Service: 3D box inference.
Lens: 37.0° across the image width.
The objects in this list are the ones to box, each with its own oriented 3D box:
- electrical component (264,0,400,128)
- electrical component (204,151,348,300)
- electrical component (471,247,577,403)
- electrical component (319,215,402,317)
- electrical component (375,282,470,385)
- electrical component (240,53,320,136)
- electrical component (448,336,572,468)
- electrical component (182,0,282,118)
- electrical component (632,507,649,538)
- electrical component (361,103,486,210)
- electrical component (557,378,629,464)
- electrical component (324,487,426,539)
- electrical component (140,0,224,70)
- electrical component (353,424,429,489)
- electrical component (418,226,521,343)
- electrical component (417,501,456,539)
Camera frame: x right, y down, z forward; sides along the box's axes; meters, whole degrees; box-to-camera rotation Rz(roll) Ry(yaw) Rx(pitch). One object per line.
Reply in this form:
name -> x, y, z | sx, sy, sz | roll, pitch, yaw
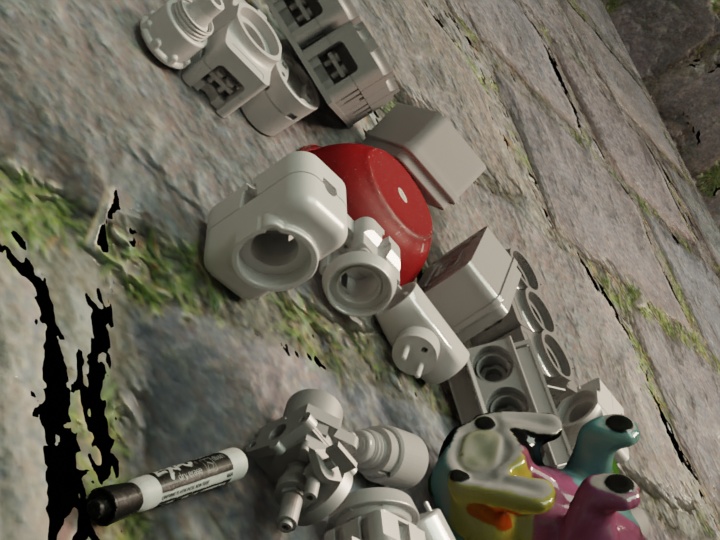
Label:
electrical component -> -0.020, -0.197, 0.964 | 0.105, 0.060, 0.186 | 59, 5, 1
electrical component -> -0.056, -0.026, 0.715 | 0.054, 0.095, 0.059 | 42, 29, -33
electrical component -> 0.153, 0.055, 1.061 | 0.089, 0.062, 0.150 | 30, 36, -47
electrical component -> 0.000, 0.000, 0.840 | 0.078, 0.058, 0.057 | 47, 23, -25
electrical component -> 0.048, 0.060, 0.876 | 0.077, 0.043, 0.079 | 52, 25, -13
electrical component -> -0.069, -0.144, 0.892 | 0.055, 0.047, 0.055 | 43, 28, -30
electrical component -> 0.126, 0.127, 0.912 | 0.063, 0.079, 0.121 | 76, -1, -58
electrical component -> -0.100, -0.174, 0.857 | 0.050, 0.056, 0.089 | 43, 28, -30
electrical component -> 0.245, 0.250, 1.027 | 0.081, 0.043, 0.043 | 6, 56, -61
electrical component -> 0.057, -0.108, 1.023 | 0.078, 0.057, 0.113 | 46, -6, -25
electrical component -> 0.240, 0.160, 1.118 | 0.055, 0.050, 0.089 | 49, 26, -19
electrical component -> 0.010, 0.169, 0.655 | 0.078, 0.058, 0.057 | 36, 35, -41
electrical component -> -0.130, -0.184, 0.804 | 0.048, 0.062, 0.048 | 43, 28, -30
electrical component -> 0.014, 0.125, 0.736 | 0.078, 0.040, 0.040 | 28, 38, -49
electrical component -> 0.097, 0.017, 0.982 | 0.057, 0.078, 0.113 | 52, 24, -7
electrical component -> 0.050, 0.197, 0.720 | 0.078, 0.040, 0.040 | 62, 24, 8
